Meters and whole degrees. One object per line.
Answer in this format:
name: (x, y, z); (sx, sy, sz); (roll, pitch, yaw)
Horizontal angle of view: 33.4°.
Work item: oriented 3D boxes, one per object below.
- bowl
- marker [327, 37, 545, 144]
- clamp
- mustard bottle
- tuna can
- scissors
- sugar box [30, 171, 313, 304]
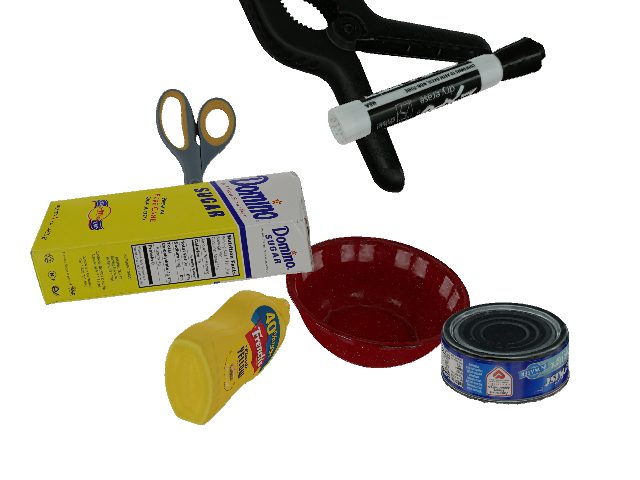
bowl: (0.047, 0.062, 0.936); (0.162, 0.055, 0.162); (6, 32, -4)
marker: (0.061, -0.077, 0.541); (0.121, 0.020, 0.020); (-22, 6, -16)
clamp: (0.016, -0.141, 0.800); (0.210, 0.164, 0.036); (31, -30, -6)
mustard bottle: (-0.085, 0.106, 1.108); (0.058, 0.096, 0.191); (12, 26, 25)
tuna can: (0.123, 0.073, 0.715); (0.086, 0.034, 0.086); (-3, 22, 1)
scissors: (-0.120, -0.069, 1.145); (0.096, 0.202, 0.016); (-16, -4, -21)
sugar box: (-0.096, -0.004, 0.714); (0.176, 0.048, 0.093); (-10, 24, -1)
